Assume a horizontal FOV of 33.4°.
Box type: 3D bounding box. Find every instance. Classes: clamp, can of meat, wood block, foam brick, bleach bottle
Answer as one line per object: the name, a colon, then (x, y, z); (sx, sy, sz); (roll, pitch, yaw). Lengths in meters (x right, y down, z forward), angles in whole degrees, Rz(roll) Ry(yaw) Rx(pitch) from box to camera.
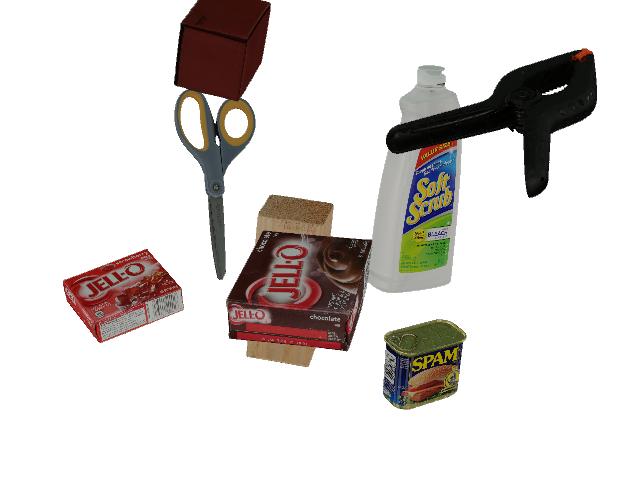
clamp: (0.185, -0.109, 0.940); (0.209, 0.036, 0.165); (-32, 40, -25)
can of meat: (0.127, 0.155, 1.328); (0.101, 0.084, 0.058); (-12, 29, -27)
wood block: (-0.042, 0.053, 1.443); (0.090, 0.206, 0.090); (9, 22, 6)
foam brick: (-0.074, -0.150, 0.812); (0.053, 0.051, 0.078); (14, 34, 4)
bleach bottle: (0.109, -0.070, 1.205); (0.102, 0.251, 0.068); (-7, 22, -24)

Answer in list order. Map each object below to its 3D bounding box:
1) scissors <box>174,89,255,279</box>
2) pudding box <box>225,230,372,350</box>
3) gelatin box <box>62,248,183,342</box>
scissors: (-0.096, -0.067, 1.126); (0.096, 0.202, 0.016); (-18, -3, -22)
pudding box: (-0.013, 0.035, 0.798); (0.090, 0.039, 0.113); (6, 27, 9)
gelatin box: (-0.182, 0.050, 0.986); (0.089, 0.030, 0.073); (-21, 41, -26)
